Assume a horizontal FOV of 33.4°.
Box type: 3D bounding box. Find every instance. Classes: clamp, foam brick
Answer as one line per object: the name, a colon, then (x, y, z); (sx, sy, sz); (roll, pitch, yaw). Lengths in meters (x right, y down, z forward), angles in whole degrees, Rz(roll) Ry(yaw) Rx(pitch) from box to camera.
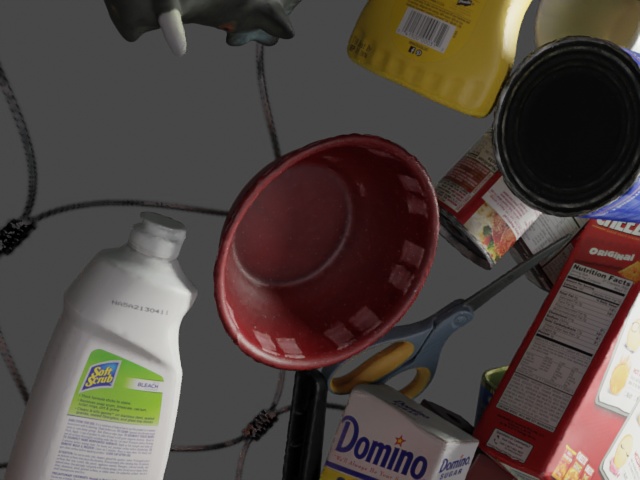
clamp: (-0.019, 0.197, 0.785); (0.164, 0.036, 0.209); (-47, 133, -10)
foam brick: (0.102, 0.169, 0.821); (0.052, 0.078, 0.051); (30, 97, -40)

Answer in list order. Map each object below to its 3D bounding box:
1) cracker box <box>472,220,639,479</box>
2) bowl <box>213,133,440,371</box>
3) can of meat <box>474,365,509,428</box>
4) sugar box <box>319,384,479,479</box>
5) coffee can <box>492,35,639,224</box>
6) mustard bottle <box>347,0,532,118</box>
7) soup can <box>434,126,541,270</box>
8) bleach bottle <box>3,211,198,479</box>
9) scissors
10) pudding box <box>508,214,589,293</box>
cracker box: (0.212, 0.095, 0.786); (0.164, 0.072, 0.213); (43, 73, -46)
bowl: (-0.004, 0.001, 0.681); (0.161, 0.055, 0.162); (-14, 120, -26)
can of meat: (0.172, 0.147, 0.869); (0.101, 0.058, 0.084); (-8, 116, -29)
sugar box: (0.036, 0.198, 0.742); (0.048, 0.093, 0.176); (8, 103, -45)
coffee can: (0.185, -0.061, 0.645); (0.140, 0.103, 0.103); (3, 113, -47)
mustard bottle: (0.096, -0.176, 0.629); (0.058, 0.096, 0.192); (-1, 118, -65)
soup can: (0.127, -0.039, 0.736); (0.102, 0.069, 0.068); (-46, 129, -5)
bleach bottle: (-0.127, 0.105, 0.653); (0.102, 0.068, 0.251); (12, 105, -33)
scissors: (0.098, 0.067, 0.769); (0.202, 0.016, 0.096); (-26, 138, 4)
pudding box: (0.187, -0.027, 0.800); (0.113, 0.039, 0.090); (-46, 129, -6)
